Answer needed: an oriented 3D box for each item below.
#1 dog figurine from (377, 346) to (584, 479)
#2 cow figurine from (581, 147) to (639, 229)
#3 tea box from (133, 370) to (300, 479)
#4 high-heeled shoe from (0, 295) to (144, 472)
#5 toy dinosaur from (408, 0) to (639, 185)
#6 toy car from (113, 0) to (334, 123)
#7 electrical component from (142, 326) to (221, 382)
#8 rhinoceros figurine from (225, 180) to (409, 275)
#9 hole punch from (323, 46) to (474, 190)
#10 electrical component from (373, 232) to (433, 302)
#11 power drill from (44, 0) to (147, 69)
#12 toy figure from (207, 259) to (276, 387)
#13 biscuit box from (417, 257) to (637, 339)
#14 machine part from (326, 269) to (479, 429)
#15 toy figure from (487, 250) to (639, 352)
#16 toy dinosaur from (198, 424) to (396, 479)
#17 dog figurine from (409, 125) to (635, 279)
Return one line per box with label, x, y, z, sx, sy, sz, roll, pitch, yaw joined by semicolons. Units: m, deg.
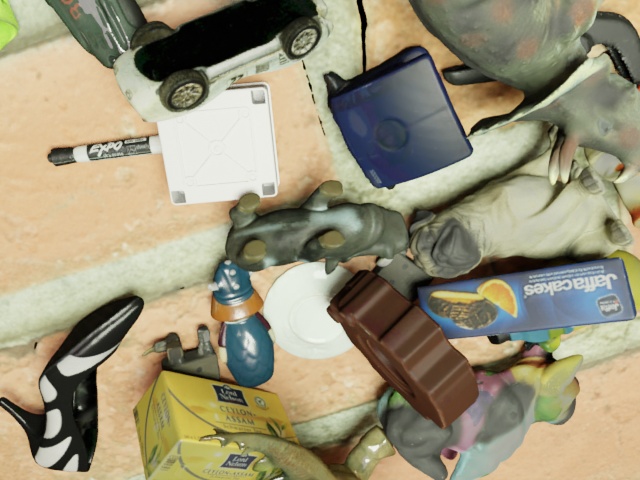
dog figurine;0.200;0.183;0.639;0.191;0.108;0.219;39;99;-14
cow figurine;0.331;-0.074;0.540;0.195;0.127;0.085;18;140;-36
tea box;-0.111;0.215;0.599;0.169;0.098;0.068;25;110;-41
high-heeled shoe;-0.254;0.176;0.618;0.249;0.086;0.145;-37;112;14
toy dinosaur;0.133;-0.200;0.399;0.404;0.131;0.192;36;98;-27
toy car;-0.082;-0.172;0.479;0.202;0.056;0.073;-30;73;-16
electrical component;-0.161;0.154;0.635;0.078;0.045;0.102;-20;116;-26
rhinoceros figurine;-0.001;-0.002;0.549;0.190;0.073;0.112;-6;153;-10
hole punch;0.079;-0.116;0.527;0.116;0.092;0.142;-28;113;10
electrical component;0.093;0.039;0.618;0.063;0.021;0.094;34;105;-15
power drill;-0.169;-0.279;0.451;0.207;0.086;0.231;-22;112;0
toy figure;-0.091;0.091;0.607;0.058;0.064;0.154;1;111;36
biscuit box;0.207;0.064;0.555;0.203;0.059;0.063;-12;78;26
machine part;0.084;0.114;0.557;0.056;0.179;0.179;-42;109;-12
toy figure;0.277;0.070;0.607;0.180;0.089;0.082;-22;119;2
toy dinosaur;0.014;0.314;0.617;0.199;0.105;0.470;-26;128;-8
dog figurine;0.209;-0.004;0.577;0.190;0.121;0.172;-34;117;23
